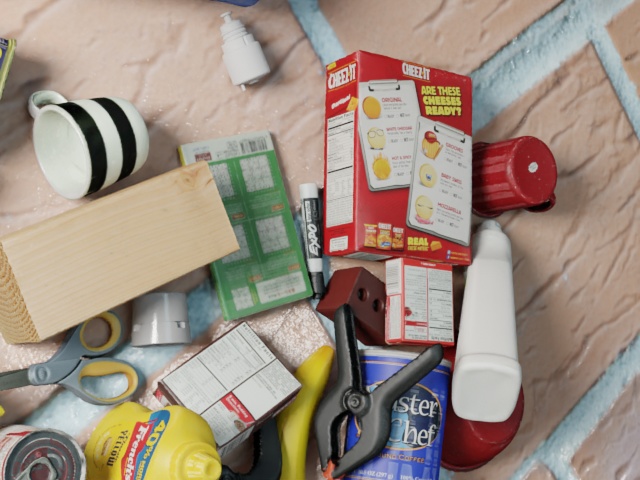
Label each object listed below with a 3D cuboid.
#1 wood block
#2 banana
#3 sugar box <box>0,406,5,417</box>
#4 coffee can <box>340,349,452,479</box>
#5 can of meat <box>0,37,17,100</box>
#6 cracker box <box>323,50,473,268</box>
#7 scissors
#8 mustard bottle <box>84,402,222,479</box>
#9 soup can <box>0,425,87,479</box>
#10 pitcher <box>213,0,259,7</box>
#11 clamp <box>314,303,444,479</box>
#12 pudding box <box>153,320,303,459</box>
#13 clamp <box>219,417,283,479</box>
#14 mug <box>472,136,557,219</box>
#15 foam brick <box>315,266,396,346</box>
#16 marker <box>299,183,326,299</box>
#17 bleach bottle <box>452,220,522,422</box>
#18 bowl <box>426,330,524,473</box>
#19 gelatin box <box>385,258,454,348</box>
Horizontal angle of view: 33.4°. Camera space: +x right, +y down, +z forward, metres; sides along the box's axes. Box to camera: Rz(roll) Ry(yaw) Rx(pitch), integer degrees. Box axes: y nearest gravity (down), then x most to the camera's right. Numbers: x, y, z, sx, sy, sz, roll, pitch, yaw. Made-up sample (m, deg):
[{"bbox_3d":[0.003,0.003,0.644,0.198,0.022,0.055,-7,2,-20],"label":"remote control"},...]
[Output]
[{"bbox_3d":[-0.189,0.009,0.946,0.205,0.090,0.091,-26,99,-34],"label":"wood block"},{"bbox_3d":[-0.021,0.202,1.074,0.069,0.037,0.198,16,77,-51],"label":"banana"},{"bbox_3d":[-0.345,0.171,0.846,0.093,0.048,0.176,51,63,-22],"label":"sugar box"},{"bbox_3d":[0.078,0.189,1.100,0.102,0.103,0.140,15,76,-32],"label":"coffee can"},{"bbox_3d":[-0.314,-0.137,0.899,0.083,0.058,0.102,20,72,-28],"label":"can of meat"},{"bbox_3d":[0.085,-0.081,1.157,0.163,0.072,0.214,7,80,-35],"label":"cracker box"},{"bbox_3d":[-0.236,0.098,0.920,0.201,0.016,0.096,18,65,-47],"label":"scissors"},{"bbox_3d":[-0.137,0.187,0.898,0.058,0.192,0.096,34,66,-27],"label":"mustard bottle"},{"bbox_3d":[-0.244,0.187,0.879,0.068,0.102,0.068,5,82,-34],"label":"soup can"},{"bbox_3d":[-0.159,-0.285,0.973,0.242,0.149,0.145,-2,89,-31],"label":"pitcher"},{"bbox_3d":[0.035,0.149,1.050,0.171,0.120,0.039,-60,147,3],"label":"clamp"},{"bbox_3d":[-0.086,0.142,1.011,0.113,0.039,0.090,-34,73,-34],"label":"pudding box"},{"bbox_3d":[-0.101,0.230,0.996,0.164,0.036,0.210,23,57,-10],"label":"clamp"},{"bbox_3d":[0.229,-0.069,1.247,0.117,0.082,0.093,39,64,-25],"label":"mug"},{"bbox_3d":[0.046,0.070,1.123,0.078,0.051,0.053,36,65,-26],"label":"foam brick"},{"bbox_3d":[-0.007,0.001,1.114,0.020,0.020,0.121,-2,85,-35],"label":"marker"},{"bbox_3d":[0.183,0.069,1.162,0.068,0.102,0.250,5,46,5],"label":"bleach bottle"},{"bbox_3d":[0.178,0.181,1.199,0.161,0.055,0.162,5,82,-34],"label":"bowl"},{"bbox_3d":[0.104,0.067,1.113,0.073,0.030,0.089,8,77,-36],"label":"gelatin box"}]
